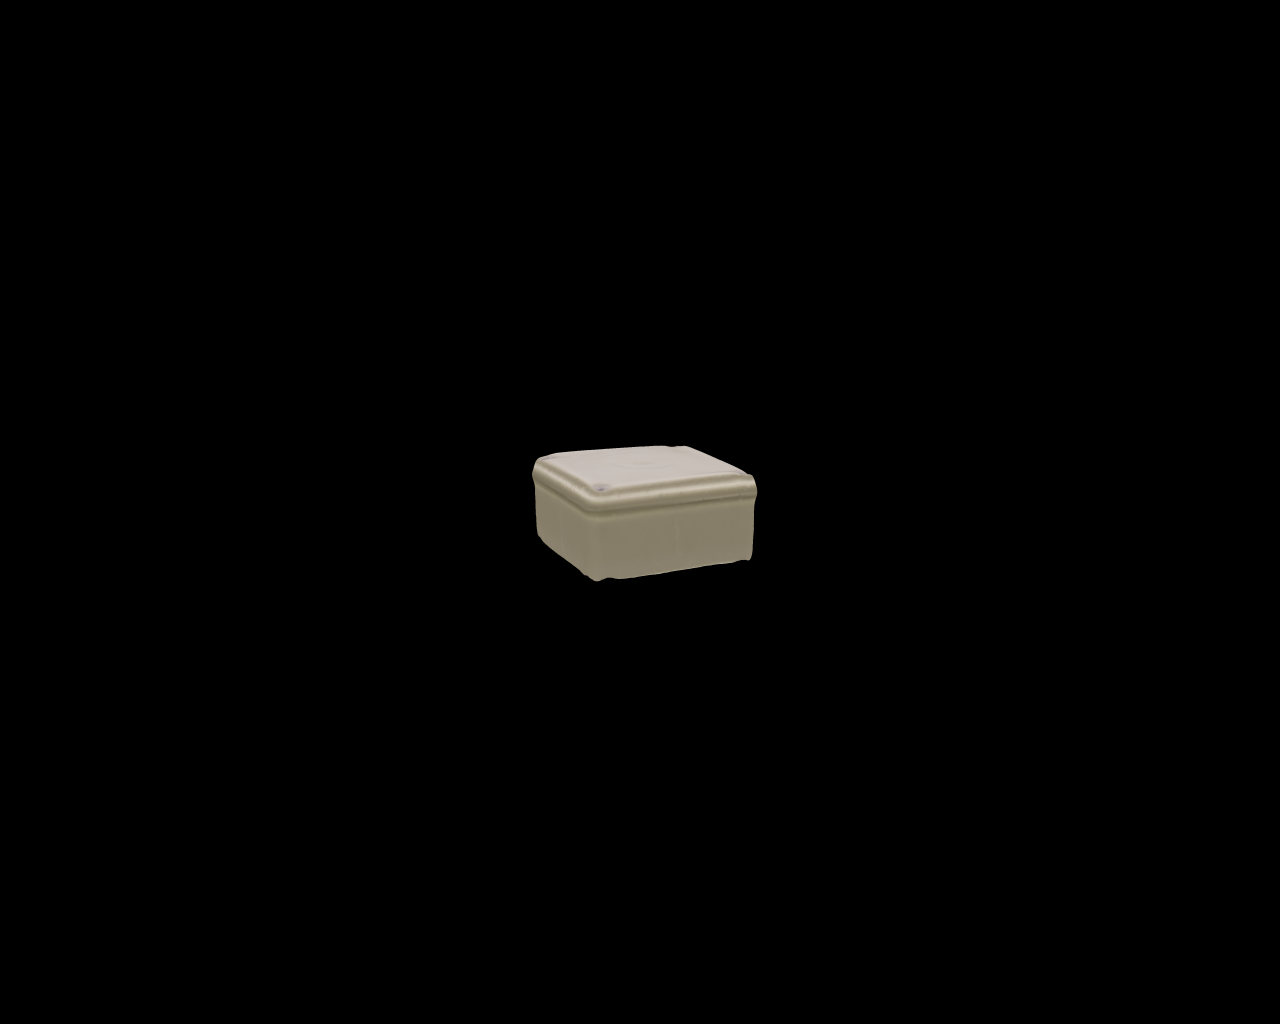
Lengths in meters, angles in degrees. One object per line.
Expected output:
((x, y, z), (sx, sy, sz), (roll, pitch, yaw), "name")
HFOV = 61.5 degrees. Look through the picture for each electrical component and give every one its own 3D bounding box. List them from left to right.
((0.001, -0.003, 0.650), (0.109, 0.056, 0.109), (-6, 16, -22), "electrical component")
